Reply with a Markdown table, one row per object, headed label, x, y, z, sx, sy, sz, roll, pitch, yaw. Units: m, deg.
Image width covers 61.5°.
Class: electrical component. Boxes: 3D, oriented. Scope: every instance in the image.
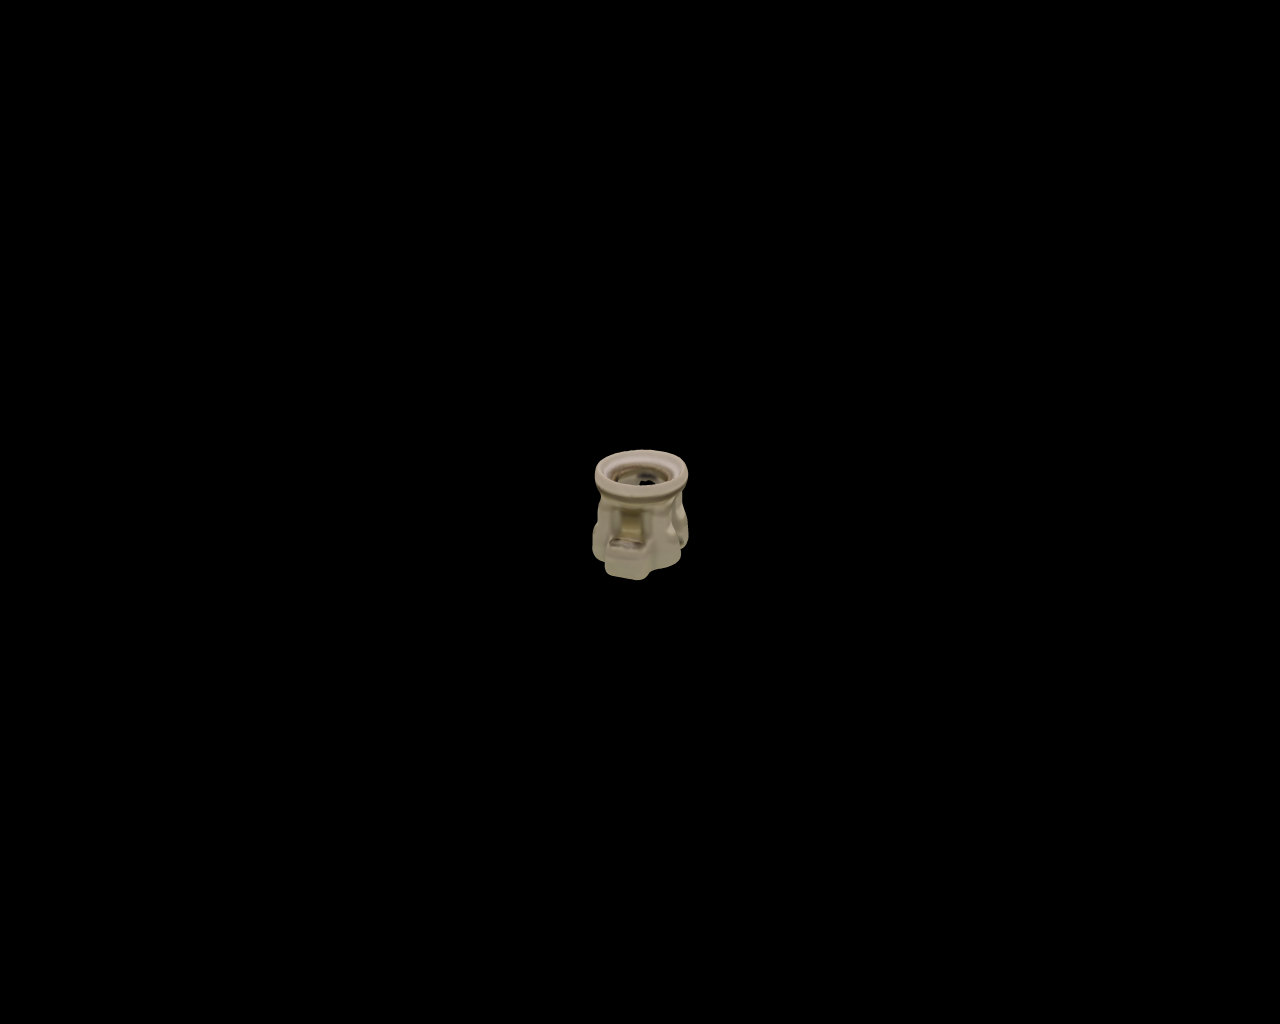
| label | x | y | z | sx | sy | sz | roll | pitch | yaw |
| --- | --- | --- | --- | --- | --- | --- | --- | --- | --- |
| electrical component | 0.001 | -0.003 | 0.650 | 0.058 | 0.056 | 0.078 | 7 | 27 | 14 |
